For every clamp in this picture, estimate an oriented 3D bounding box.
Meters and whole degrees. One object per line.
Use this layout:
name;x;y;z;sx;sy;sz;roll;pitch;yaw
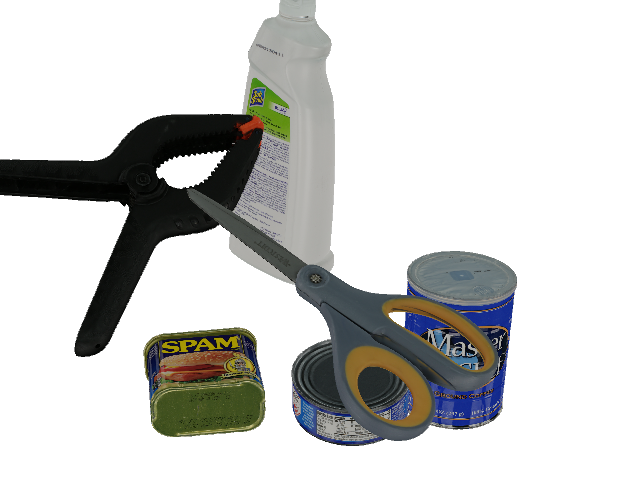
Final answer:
clamp;-0.120;-0.022;0.729;0.209;0.165;0.036;-24;-22;-22

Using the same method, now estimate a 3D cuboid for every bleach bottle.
bleach bottle;-0.025;-0.093;0.948;0.103;0.251;0.067;26;32;32

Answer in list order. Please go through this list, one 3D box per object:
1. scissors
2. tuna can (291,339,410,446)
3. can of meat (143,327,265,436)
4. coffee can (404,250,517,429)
scissors;-0.005;0.040;0.573;0.202;0.096;0.016;23;-39;11
tuna can;0.022;0.108;0.765;0.086;0.034;0.086;0;31;0
can of meat;-0.101;0.123;0.926;0.102;0.057;0.084;-4;27;-9
coffee can;0.131;0.094;1.027;0.103;0.140;0.103;1;25;-1
